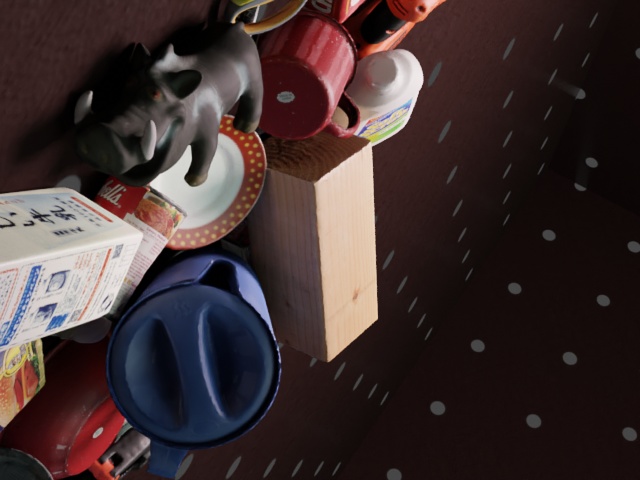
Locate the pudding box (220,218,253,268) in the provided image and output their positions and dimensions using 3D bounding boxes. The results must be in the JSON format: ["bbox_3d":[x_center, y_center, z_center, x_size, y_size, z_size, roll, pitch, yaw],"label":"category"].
[{"bbox_3d":[-0.054,0.017,1.089,0.089,0.039,0.113,-42,141,-33],"label":"pudding box"}]

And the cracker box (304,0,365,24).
[{"bbox_3d":[0.060,-0.314,0.929,0.213,0.072,0.164,-50,163,-31],"label":"cracker box"}]

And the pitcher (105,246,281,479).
[{"bbox_3d":[-0.106,0.088,0.923,0.149,0.145,0.243,-29,-170,2],"label":"pitcher"}]

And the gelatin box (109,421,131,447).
[{"bbox_3d":[-0.192,0.158,1.087,0.073,0.030,0.089,-41,157,-49],"label":"gelatin box"}]

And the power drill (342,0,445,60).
[{"bbox_3d":[0.101,-0.254,1.062,0.184,0.057,0.188,-44,-175,-26],"label":"power drill"}]

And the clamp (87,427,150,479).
[{"bbox_3d":[-0.175,0.198,1.060,0.120,0.039,0.171,-52,177,5],"label":"clamp"}]

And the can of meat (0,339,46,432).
[{"bbox_3d":[-0.242,0.099,0.752,0.083,0.057,0.102,-52,164,-38],"label":"can of meat"}]

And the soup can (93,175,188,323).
[{"bbox_3d":[-0.158,0.004,0.825,0.102,0.068,0.068,-58,165,-7],"label":"soup can"}]

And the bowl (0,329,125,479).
[{"bbox_3d":[-0.217,0.156,0.950,0.162,0.055,0.162,-53,164,-23],"label":"bowl"}]

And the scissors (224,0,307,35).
[{"bbox_3d":[0.007,-0.231,0.840,0.202,0.016,0.096,-31,144,3],"label":"scissors"}]

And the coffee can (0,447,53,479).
[{"bbox_3d":[-0.258,0.245,0.887,0.102,0.103,0.140,-53,164,-27],"label":"coffee can"}]

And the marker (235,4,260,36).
[{"bbox_3d":[-0.066,-0.169,0.892,0.020,0.020,0.121,-42,157,-49],"label":"marker"}]

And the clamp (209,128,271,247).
[{"bbox_3d":[-0.058,-0.087,1.043,0.209,0.036,0.165,-48,163,-27],"label":"clamp"}]

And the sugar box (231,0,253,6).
[{"bbox_3d":[-0.025,-0.251,0.729,0.048,0.093,0.176,0,-135,53],"label":"sugar box"}]

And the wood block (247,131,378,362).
[{"bbox_3d":[-0.006,0.002,1.026,0.090,0.090,0.206,-37,136,-39],"label":"wood block"}]

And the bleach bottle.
[{"bbox_3d":[0.049,-0.142,1.076,0.102,0.068,0.251,-26,178,-1],"label":"bleach bottle"}]

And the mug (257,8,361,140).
[{"bbox_3d":[-0.012,-0.132,0.923,0.093,0.117,0.081,-35,-158,34],"label":"mug"}]
